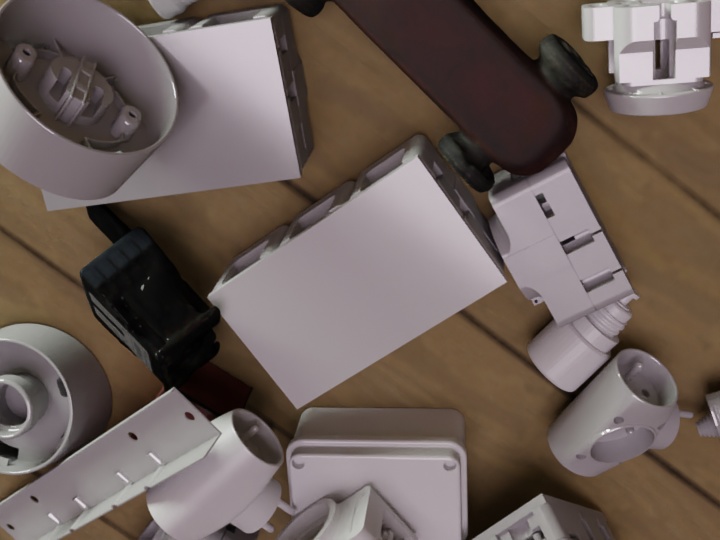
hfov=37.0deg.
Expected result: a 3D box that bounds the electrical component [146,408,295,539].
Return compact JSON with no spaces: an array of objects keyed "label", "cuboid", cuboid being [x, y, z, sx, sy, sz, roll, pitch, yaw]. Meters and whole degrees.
[{"label":"electrical component","cuboid":[-0.075,0.134,0.658,0.077,0.044,0.079,-43,116,16]}]

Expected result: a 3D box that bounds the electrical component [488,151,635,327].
[{"label":"electrical component","cuboid":[0.112,-0.019,0.624,0.056,0.050,0.089,-27,106,15]}]

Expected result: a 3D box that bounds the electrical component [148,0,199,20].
[{"label":"electrical component","cuboid":[-0.097,-0.167,0.597,0.046,0.040,0.040,-23,107,9]}]

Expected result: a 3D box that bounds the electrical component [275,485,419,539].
[{"label":"electrical component","cuboid":[-0.018,0.178,0.654,0.089,0.050,0.055,-37,104,19]}]

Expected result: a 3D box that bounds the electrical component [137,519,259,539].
[{"label":"electrical component","cuboid":[-0.122,0.198,0.736,0.059,0.053,0.095,39,111,-9]}]

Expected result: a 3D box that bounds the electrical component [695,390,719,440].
[{"label":"electrical component","cuboid":[0.245,0.085,0.654,0.081,0.043,0.043,-19,108,14]}]

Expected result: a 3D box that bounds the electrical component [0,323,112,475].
[{"label":"electrical component","cuboid":[-0.220,0.085,0.710,0.099,0.064,0.099,1,98,10]}]

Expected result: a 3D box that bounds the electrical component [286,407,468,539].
[{"label":"electrical component","cuboid":[0.013,0.135,0.693,0.113,0.057,0.078,0,112,7]}]

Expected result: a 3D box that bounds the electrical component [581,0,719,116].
[{"label":"electrical component","cuboid":[0.160,-0.116,0.577,0.078,0.058,0.057,-3,108,8]}]

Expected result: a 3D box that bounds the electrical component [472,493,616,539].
[{"label":"electrical component","cuboid":[0.091,0.214,0.684,0.150,0.061,0.089,-39,143,20]}]

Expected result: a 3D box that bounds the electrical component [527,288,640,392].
[{"label":"electrical component","cuboid":[0.137,0.039,0.650,0.040,0.040,0.078,39,111,-9]}]

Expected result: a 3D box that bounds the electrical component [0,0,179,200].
[{"label":"electrical component","cuboid":[-0.144,-0.086,0.536,0.099,0.099,0.064,38,117,-9]}]

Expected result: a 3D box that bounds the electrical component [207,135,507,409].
[{"label":"electrical component","cuboid":[0.000,0.000,0.639,0.150,0.061,0.089,-33,104,17]}]

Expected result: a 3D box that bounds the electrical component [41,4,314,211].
[{"label":"electrical component","cuboid":[-0.109,-0.093,0.614,0.150,0.061,0.089,-7,111,9]}]

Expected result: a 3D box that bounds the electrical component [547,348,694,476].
[{"label":"electrical component","cuboid":[0.169,0.090,0.661,0.079,0.044,0.077,10,135,-25]}]
